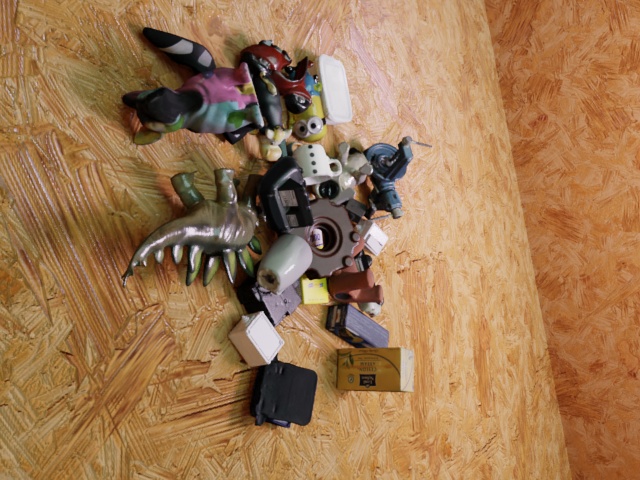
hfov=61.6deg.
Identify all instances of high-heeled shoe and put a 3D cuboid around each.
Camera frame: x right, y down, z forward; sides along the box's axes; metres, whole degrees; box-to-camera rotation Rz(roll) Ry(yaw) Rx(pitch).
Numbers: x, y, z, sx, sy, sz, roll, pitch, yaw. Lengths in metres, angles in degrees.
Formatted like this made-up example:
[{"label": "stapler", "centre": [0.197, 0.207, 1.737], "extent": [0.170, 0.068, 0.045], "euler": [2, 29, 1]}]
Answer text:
[{"label": "high-heeled shoe", "centre": [-0.228, -0.280, 0.999], "extent": [0.248, 0.086, 0.145], "euler": [18, 98, -34]}]

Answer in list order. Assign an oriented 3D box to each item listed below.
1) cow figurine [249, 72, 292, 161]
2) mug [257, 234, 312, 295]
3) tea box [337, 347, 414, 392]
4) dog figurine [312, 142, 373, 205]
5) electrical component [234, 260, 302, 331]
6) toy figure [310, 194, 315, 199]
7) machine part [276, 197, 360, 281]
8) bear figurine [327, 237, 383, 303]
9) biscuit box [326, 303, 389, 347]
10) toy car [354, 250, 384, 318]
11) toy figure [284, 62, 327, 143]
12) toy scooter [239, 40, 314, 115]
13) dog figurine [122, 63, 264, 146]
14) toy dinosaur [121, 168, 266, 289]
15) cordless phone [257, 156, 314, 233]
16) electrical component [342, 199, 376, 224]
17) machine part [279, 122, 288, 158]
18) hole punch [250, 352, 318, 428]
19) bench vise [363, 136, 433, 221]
[{"label": "cow figurine", "centre": [-0.103, -0.249, 1.087], "extent": [0.068, 0.098, 0.167], "euler": [-12, 76, -40]}, {"label": "mug", "centre": [-0.076, 0.056, 1.000], "extent": [0.107, 0.081, 0.109], "euler": [-46, 159, -54]}, {"label": "tea box", "centre": [0.127, 0.299, 1.237], "extent": [0.068, 0.170, 0.098], "euler": [27, 59, -50]}, {"label": "dog figurine", "centre": [0.053, -0.151, 1.333], "extent": [0.121, 0.172, 0.190], "euler": [54, 6, 2]}, {"label": "electrical component", "centre": [-0.096, 0.102, 1.072], "extent": [0.134, 0.058, 0.114], "euler": [-50, 123, -47]}, {"label": "toy figure", "centre": [-0.039, -0.081, 1.200], "extent": [0.154, 0.058, 0.064], "euler": [31, 77, -49]}, {"label": "machine part", "centre": [-0.002, -0.003, 1.136], "extent": [0.179, 0.056, 0.179], "euler": [5, 79, -25]}, {"label": "bear figurine", "centre": [0.076, 0.046, 1.256], "extent": [0.120, 0.132, 0.196], "euler": [57, 33, -50]}, {"label": "biscuit box", "centre": [0.096, 0.221, 1.309], "extent": [0.202, 0.059, 0.063], "euler": [39, 51, -42]}, {"label": "toy car", "centre": [0.106, 0.094, 1.331], "extent": [0.073, 0.056, 0.202], "euler": [38, 31, -50]}, {"label": "toy figure", "centre": [-0.030, -0.317, 1.252], "extent": [0.089, 0.082, 0.180], "euler": [-13, 89, -54]}, {"label": "toy scooter", "centre": [-0.080, -0.368, 1.160], "extent": [0.184, 0.075, 0.135], "euler": [36, 62, -18]}, {"label": "dog figurine", "centre": [-0.213, -0.223, 0.914], "extent": [0.191, 0.219, 0.108], "euler": [-128, -154, -82]}, {"label": "toy dinosaur", "centre": [-0.178, -0.021, 0.916], "extent": [0.471, 0.105, 0.198], "euler": [-12, 94, -65]}, {"label": "cordless phone", "centre": [-0.066, -0.120, 1.049], "extent": [0.146, 0.089, 0.184], "euler": [75, 9, -49]}, {"label": "electrical component", "centre": [0.090, -0.086, 1.358], "extent": [0.102, 0.045, 0.078], "euler": [34, 34, 6]}, {"label": "machine part", "centre": [-0.091, -0.196, 1.173], "extent": [0.084, 0.039, 0.138], "euler": [-14, 92, -60]}, {"label": "hole punch", "centre": [-0.078, 0.298, 1.040], "extent": [0.116, 0.092, 0.142], "euler": [22, 63, -17]}, {"label": "bench vise", "centre": [0.187, -0.177, 1.415], "extent": [0.129, 0.240, 0.223], "euler": [2, 65, -20]}]
